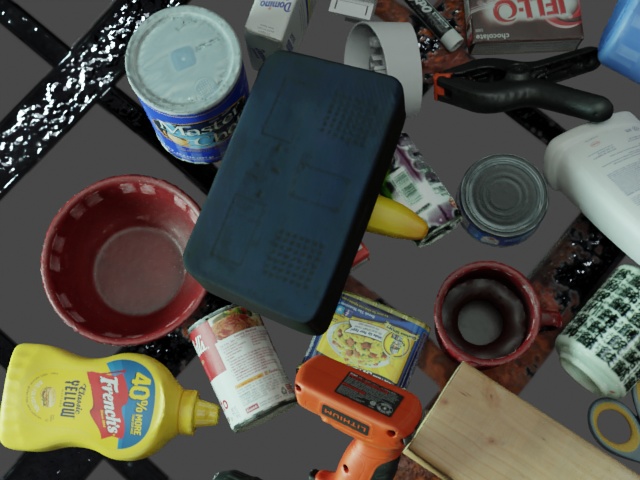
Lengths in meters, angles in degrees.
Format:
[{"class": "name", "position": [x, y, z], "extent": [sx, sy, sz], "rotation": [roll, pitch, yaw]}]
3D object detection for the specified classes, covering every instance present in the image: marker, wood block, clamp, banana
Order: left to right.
[{"class": "banana", "position": [-0.003, -0.015, 0.980], "extent": [0.198, 0.037, 0.069], "rotation": [-11, 78, 3]}, {"class": "marker", "position": [0.099, -0.238, 1.076], "extent": [0.020, 0.020, 0.121], "rotation": [-38, 78, -8]}, {"class": "clamp", "position": [0.198, -0.155, 1.031], "extent": [0.171, 0.039, 0.120], "rotation": [7, 33, 15]}, {"class": "wood block", "position": [0.183, 0.204, 0.923], "extent": [0.206, 0.091, 0.090], "rotation": [33, 79, 9]}]

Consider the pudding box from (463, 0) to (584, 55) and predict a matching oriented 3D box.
[{"class": "pudding box", "position": [0.200, -0.232, 1.060], "extent": [0.113, 0.039, 0.090], "rotation": [-4, 76, 1]}]

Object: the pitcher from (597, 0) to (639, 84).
[{"class": "pitcher", "position": [0.383, -0.159, 0.971], "extent": [0.243, 0.149, 0.145], "rotation": [26, 77, 4]}]

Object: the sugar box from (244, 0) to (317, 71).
[{"class": "sugar box", "position": [-0.024, -0.257, 1.046], "extent": [0.048, 0.093, 0.176], "rotation": [20, 77, 7]}]

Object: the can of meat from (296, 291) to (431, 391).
[{"class": "can of meat", "position": [0.041, 0.102, 0.971], "extent": [0.102, 0.057, 0.084], "rotation": [22, 75, 7]}]

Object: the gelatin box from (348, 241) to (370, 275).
[{"class": "gelatin box", "position": [-0.007, 0.001, 1.012], "extent": [0.073, 0.030, 0.089], "rotation": [-34, 75, -6]}]

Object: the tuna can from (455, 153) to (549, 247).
[{"class": "tuna can", "position": [0.173, -0.038, 1.014], "extent": [0.086, 0.034, 0.086], "rotation": [0, 75, 1]}]

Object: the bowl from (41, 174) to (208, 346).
[{"class": "bowl", "position": [-0.174, 0.023, 0.999], "extent": [0.162, 0.055, 0.162], "rotation": [0, 76, 2]}]

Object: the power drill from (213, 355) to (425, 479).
[{"class": "power drill", "position": [0.000, 0.192, 0.902], "extent": [0.184, 0.057, 0.188], "rotation": [21, 121, 13]}]

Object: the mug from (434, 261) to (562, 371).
[{"class": "mug", "position": [0.158, 0.073, 0.961], "extent": [0.117, 0.081, 0.093], "rotation": [-1, 75, 1]}]

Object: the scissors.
[{"class": "scissors", "position": [0.303, 0.215, 0.954], "extent": [0.096, 0.016, 0.202], "rotation": [-11, 76, 1]}]

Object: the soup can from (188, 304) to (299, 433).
[{"class": "soup can", "position": [-0.069, 0.115, 0.966], "extent": [0.068, 0.068, 0.102], "rotation": [-25, 77, -5]}]

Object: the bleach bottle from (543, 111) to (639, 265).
[{"class": "bleach bottle", "position": [0.303, -0.009, 0.932], "extent": [0.102, 0.068, 0.251], "rotation": [-23, 49, -10]}]

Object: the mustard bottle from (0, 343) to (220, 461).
[{"class": "mustard bottle", "position": [-0.186, 0.150, 0.966], "extent": [0.191, 0.058, 0.096], "rotation": [5, 75, 3]}]

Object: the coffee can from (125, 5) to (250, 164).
[{"class": "coffee can", "position": [-0.117, -0.141, 0.995], "extent": [0.103, 0.140, 0.103], "rotation": [0, 76, 1]}]
